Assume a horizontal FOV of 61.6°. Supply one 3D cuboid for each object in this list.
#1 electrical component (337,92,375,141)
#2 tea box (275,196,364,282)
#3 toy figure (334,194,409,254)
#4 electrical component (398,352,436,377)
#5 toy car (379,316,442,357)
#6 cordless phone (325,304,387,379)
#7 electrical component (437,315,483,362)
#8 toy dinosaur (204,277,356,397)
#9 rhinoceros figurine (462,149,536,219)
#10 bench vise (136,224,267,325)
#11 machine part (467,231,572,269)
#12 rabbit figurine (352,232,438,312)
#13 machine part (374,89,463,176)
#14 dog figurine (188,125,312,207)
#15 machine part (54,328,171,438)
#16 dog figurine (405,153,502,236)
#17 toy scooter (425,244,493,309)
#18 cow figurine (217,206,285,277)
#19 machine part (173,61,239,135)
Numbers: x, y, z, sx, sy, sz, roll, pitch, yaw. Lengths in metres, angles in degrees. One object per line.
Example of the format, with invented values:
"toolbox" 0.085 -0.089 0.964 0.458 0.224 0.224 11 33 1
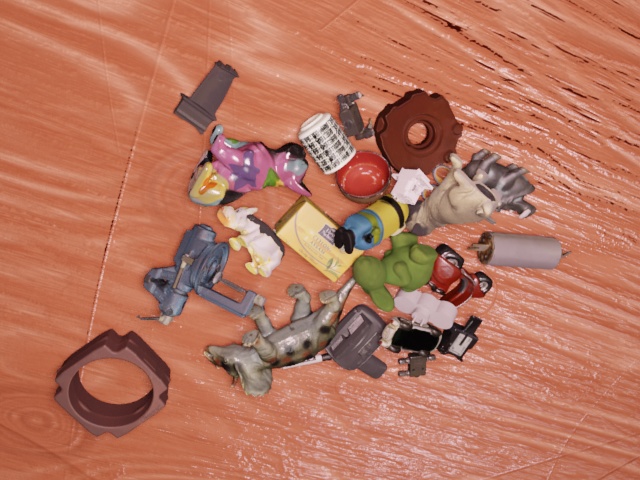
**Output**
"electrical component" 0.071 -0.246 1.064 0.045 0.078 0.102 -14 107 21
"tea box" -0.002 -0.003 1.133 0.169 0.068 0.098 39 100 -18
"toy figure" 0.111 -0.033 1.094 0.180 0.082 0.089 -23 149 -36
"electrical component" 0.236 0.303 1.303 0.094 0.021 0.063 -7 110 -8
"toy car" 0.207 0.219 1.217 0.201 0.056 0.073 18 101 -42
"cordless phone" 0.116 0.249 1.246 0.184 0.089 0.146 37 99 -30
"electrical component" 0.334 0.224 1.277 0.075 0.048 0.119 22 104 -16
"toy dinosaur" -0.052 0.210 1.180 0.405 0.131 0.191 -21 128 -10
"rhinoceros figurine" 0.394 -0.115 1.156 0.190 0.073 0.112 30 100 -17
"bench vise" -0.227 0.094 1.081 0.241 0.128 0.223 25 80 10
"machine part" 0.449 0.024 1.212 0.243 0.079 0.079 4 108 -12
"rabbit figurine" 0.139 0.065 1.149 0.170 0.121 0.159 -6 127 -25
"machine part" 0.201 -0.216 1.099 0.179 0.056 0.179 -2 109 -7
"dog figurine" -0.127 -0.121 1.053 0.219 0.109 0.191 24 103 -19
"machine part" -0.443 0.307 1.160 0.201 0.087 0.200 -36 111 2
"dog figurine" 0.258 -0.052 1.083 0.121 0.172 0.190 30 119 -12
"toy scooter" 0.293 0.100 1.216 0.183 0.075 0.135 35 102 -23
"cow figurine" -0.135 -0.014 1.103 0.098 0.068 0.167 -44 117 -30
"machine part" -0.213 -0.276 1.021 0.084 0.039 0.139 38 101 -14
